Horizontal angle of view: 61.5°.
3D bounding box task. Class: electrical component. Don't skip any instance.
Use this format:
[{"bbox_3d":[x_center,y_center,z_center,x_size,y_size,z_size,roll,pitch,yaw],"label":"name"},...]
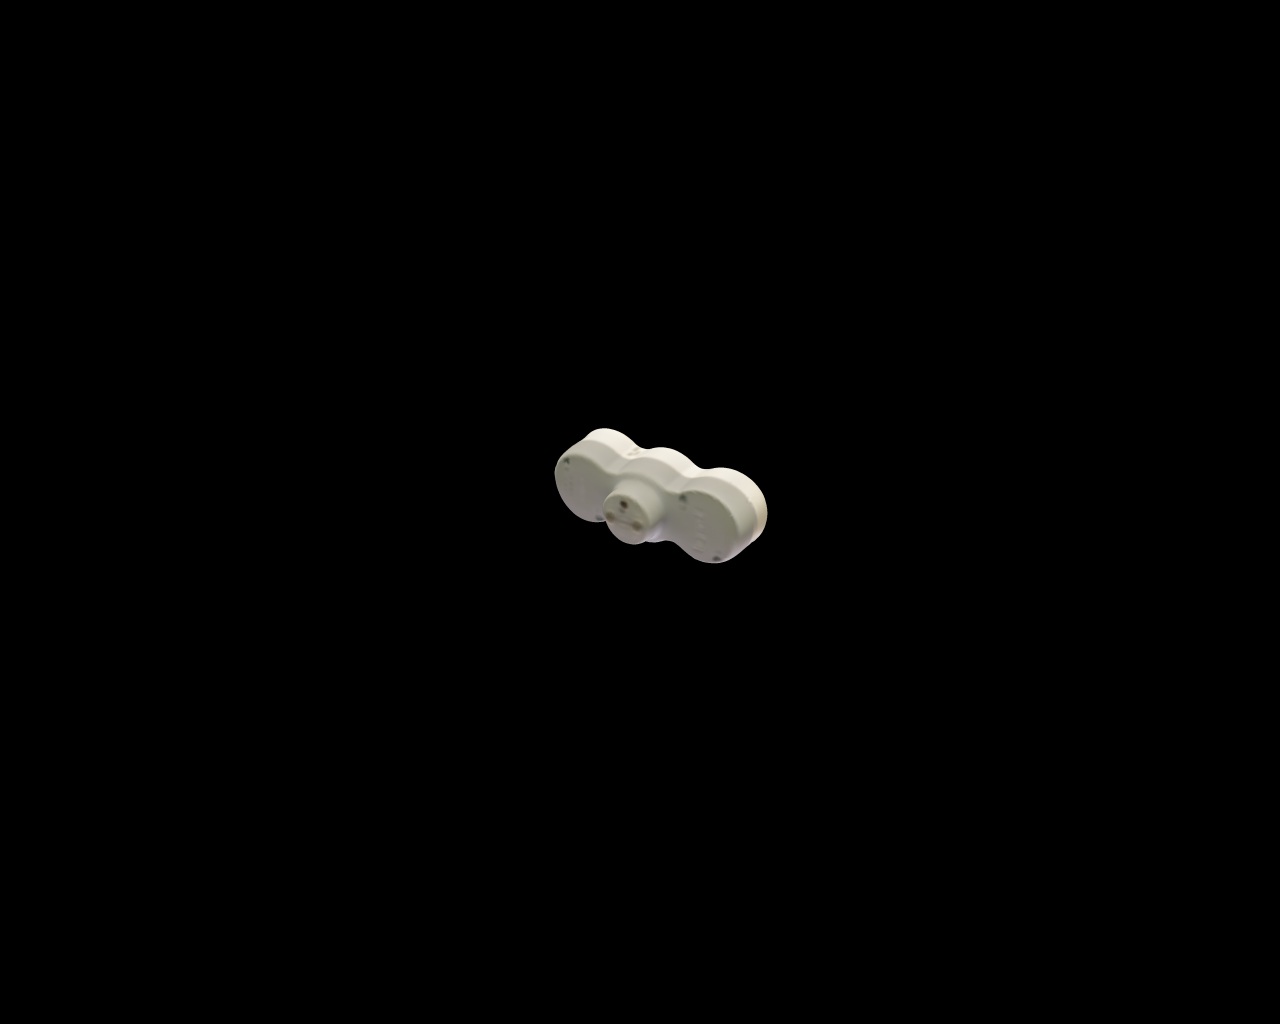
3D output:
[{"bbox_3d":[0.001,-0.003,0.650,0.138,0.052,0.074,20,36,29],"label":"electrical component"}]
